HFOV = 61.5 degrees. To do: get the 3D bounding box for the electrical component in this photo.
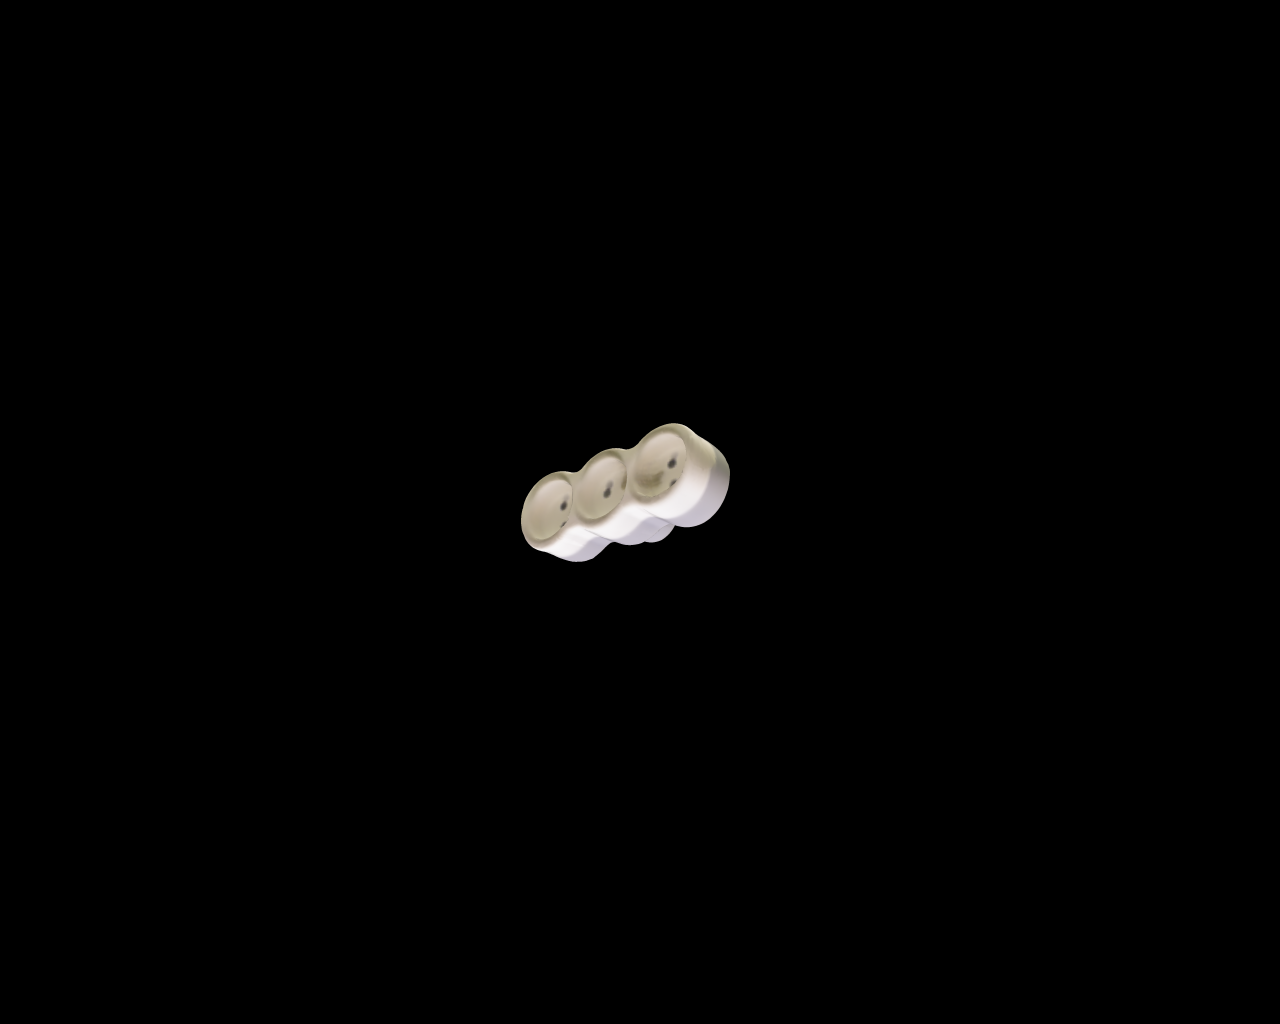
[{"bbox_3d":[0.001,-0.003,0.650,0.138,0.052,0.073,-20,-32,36],"label":"electrical component"}]
